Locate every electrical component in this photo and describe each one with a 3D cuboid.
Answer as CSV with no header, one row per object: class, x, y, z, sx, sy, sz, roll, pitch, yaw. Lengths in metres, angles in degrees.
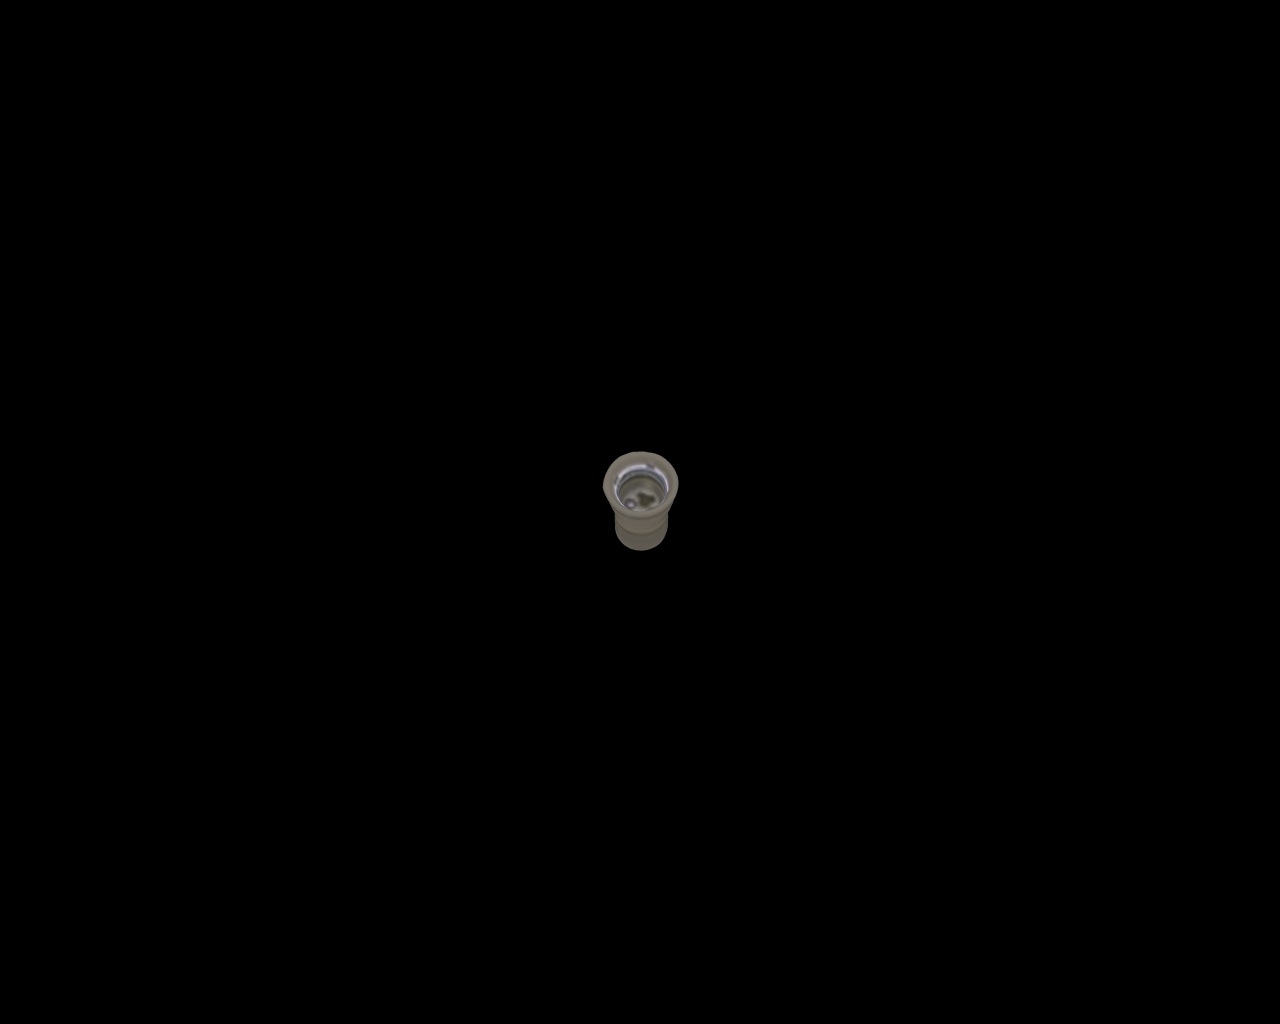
electrical component,0.001,-0.003,0.650,0.044,0.044,0.065,0,-28,0
